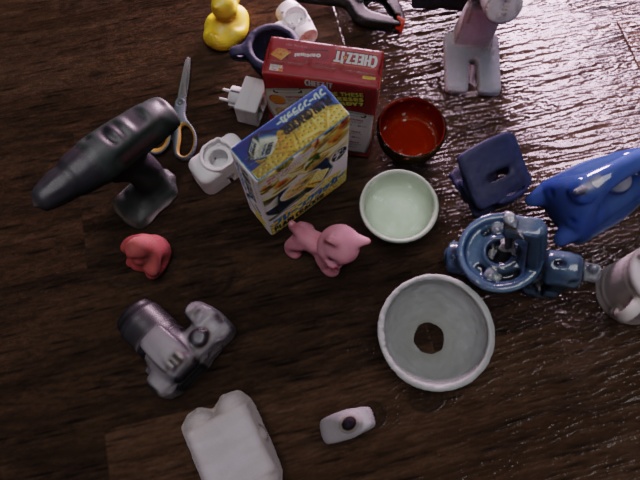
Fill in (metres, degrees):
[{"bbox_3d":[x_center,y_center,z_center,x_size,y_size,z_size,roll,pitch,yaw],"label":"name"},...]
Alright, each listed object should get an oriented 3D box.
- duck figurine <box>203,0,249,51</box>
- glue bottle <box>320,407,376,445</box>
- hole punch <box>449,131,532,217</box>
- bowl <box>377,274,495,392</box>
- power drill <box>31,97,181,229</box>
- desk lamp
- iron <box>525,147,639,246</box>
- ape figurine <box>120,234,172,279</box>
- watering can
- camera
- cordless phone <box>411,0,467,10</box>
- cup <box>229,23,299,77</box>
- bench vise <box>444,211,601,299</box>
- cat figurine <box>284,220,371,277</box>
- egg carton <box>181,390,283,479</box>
[{"bbox_3d":[-0.170,-0.396,1.011,0.077,0.086,0.105,27,74,9],"label":"duck figurine"},{"bbox_3d":[0.038,0.241,0.751,0.078,0.173,0.037,-18,72,-5],"label":"glue bottle"},{"bbox_3d":[0.276,-0.104,0.908,0.109,0.091,0.101,-27,73,-8],"label":"hole punch"},{"bbox_3d":[0.164,0.139,0.836,0.167,0.075,0.167,0,72,0],"label":"bowl"},{"bbox_3d":[-0.291,-0.097,0.848,0.075,0.208,0.230,38,76,12],"label":"power drill"},{"bbox_3d":[0.273,-0.380,0.936,0.118,0.213,0.203,1,71,1],"label":"desk lamp"},{"bbox_3d":[0.457,-0.098,0.879,0.258,0.141,0.118,-29,73,-9],"label":"iron"},{"bbox_3d":[-0.268,0.019,0.870,0.076,0.092,0.077,-26,73,-8],"label":"ape figurine"},{"bbox_3d":[0.479,0.046,0.803,0.101,0.194,0.173,22,73,8],"label":"watering can"},{"bbox_3d":[-0.216,0.135,0.826,0.136,0.101,0.143,40,76,13],"label":"camera"},{"bbox_3d":[0.224,-0.494,0.989,0.147,0.185,0.094,-2,71,0],"label":"cordless phone"},{"bbox_3d":[-0.090,-0.302,0.975,0.117,0.095,0.091,-6,71,-1],"label":"cup"},{"bbox_3d":[0.294,0.008,0.803,0.207,0.220,0.121,-5,71,-1],"label":"bench vise"},{"bbox_3d":[0.008,0.003,0.860,0.127,0.118,0.067,24,73,8],"label":"cat figurine"},{"bbox_3d":[-0.119,0.291,0.790,0.107,0.069,0.150,-27,73,-8],"label":"egg carton"}]
